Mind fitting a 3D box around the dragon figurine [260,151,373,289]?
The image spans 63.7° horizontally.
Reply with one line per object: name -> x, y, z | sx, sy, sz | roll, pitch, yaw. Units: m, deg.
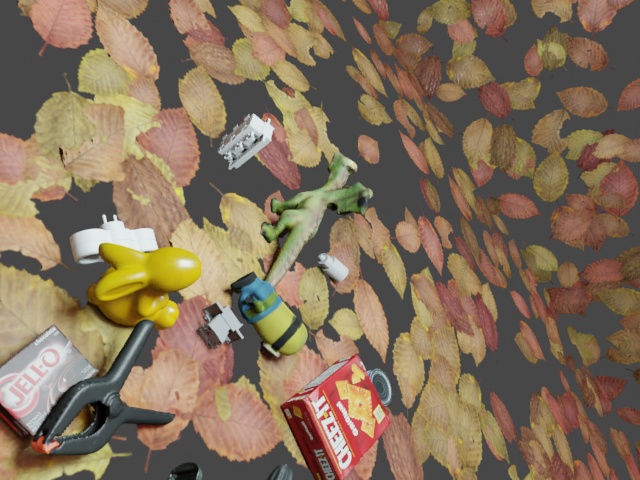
dragon figurine -> 0.003, -0.058, 1.145 | 0.120, 0.240, 0.421 | 47, 34, -29
